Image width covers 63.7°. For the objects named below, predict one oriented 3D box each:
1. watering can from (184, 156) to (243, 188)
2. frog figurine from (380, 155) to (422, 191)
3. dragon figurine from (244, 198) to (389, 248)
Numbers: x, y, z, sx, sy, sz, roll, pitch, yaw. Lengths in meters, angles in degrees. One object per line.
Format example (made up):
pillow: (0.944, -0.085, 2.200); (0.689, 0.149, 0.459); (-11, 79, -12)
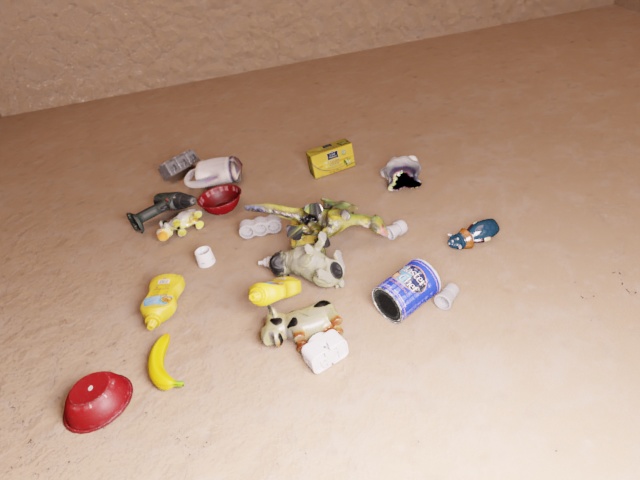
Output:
watering can: (-0.416, -0.282, 2.051); (0.224, 0.102, 0.354); (-9, 25, 3)
frog figurine: (0.275, -0.253, 1.782); (0.136, 0.120, 0.163); (-24, 42, 17)
dragon figurine: (0.005, -0.077, 1.535); (0.412, 0.120, 0.245); (17, 19, 17)
